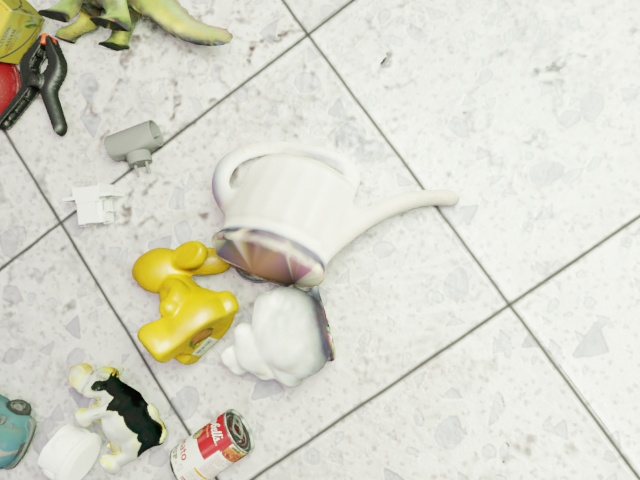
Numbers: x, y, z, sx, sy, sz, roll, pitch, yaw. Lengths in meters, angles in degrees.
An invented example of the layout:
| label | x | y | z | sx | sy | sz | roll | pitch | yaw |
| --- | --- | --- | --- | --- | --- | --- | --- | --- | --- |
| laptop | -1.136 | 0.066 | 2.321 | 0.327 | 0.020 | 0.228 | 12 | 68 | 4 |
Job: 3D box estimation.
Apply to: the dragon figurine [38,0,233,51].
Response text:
| label | x | y | z | sx | sy | sz | roll | pitch | yaw |
| --- | --- | --- | --- | --- | --- | --- | --- | --- | --- |
| dragon figurine | -0.305 | -0.421 | 0.801 | 0.410 | 0.121 | 0.245 | 9 | 80 | 8 |

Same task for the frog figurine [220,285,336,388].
| label | x | y | z | sx | sy | sz | roll | pitch | yaw |
| --- | --- | --- | --- | --- | --- | --- | --- | --- | --- |
| frog figurine | -0.064 | 0.137 | 0.713 | 0.159 | 0.124 | 0.136 | -16 | 104 | -4 |

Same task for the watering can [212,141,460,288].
| label | x | y | z | sx | sy | sz | roll | pitch | yaw |
| --- | --- | --- | --- | --- | --- | --- | --- | --- | --- |
| watering can | 0.002 | -0.035 | 0.701 | 0.348 | 0.101 | 0.229 | 15 | 58 | 12 |
